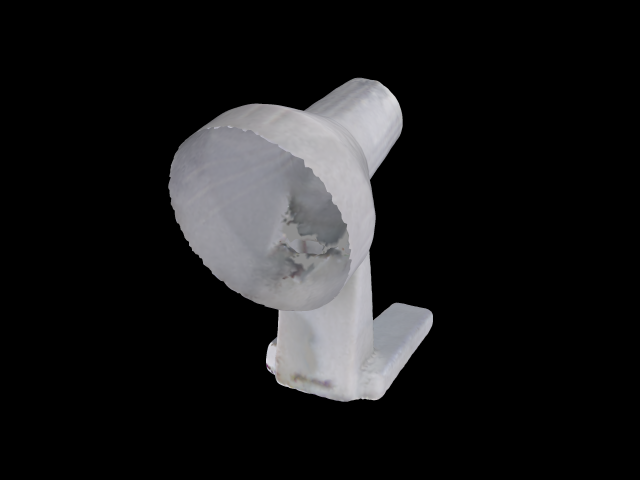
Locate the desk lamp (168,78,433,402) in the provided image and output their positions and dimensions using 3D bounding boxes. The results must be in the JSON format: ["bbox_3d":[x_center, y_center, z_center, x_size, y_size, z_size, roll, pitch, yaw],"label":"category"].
[{"bbox_3d":[0.004,0.001,0.400,0.117,0.214,0.204,10,23,26],"label":"desk lamp"}]
